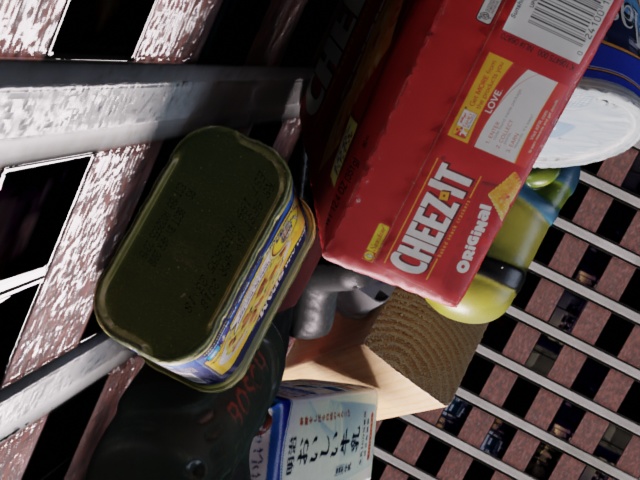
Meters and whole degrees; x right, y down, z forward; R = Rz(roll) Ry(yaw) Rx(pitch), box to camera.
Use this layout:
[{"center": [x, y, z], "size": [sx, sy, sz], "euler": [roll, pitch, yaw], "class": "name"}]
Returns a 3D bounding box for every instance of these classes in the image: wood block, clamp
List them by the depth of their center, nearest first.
[{"center": [-0.004, 0.001, 0.672], "size": [0.172, 0.039, 0.120], "euler": [123, -32, -60], "class": "clamp"}, {"center": [0.038, 0.096, 0.921], "size": [0.206, 0.090, 0.090], "euler": [-28, -153, 58], "class": "wood block"}]

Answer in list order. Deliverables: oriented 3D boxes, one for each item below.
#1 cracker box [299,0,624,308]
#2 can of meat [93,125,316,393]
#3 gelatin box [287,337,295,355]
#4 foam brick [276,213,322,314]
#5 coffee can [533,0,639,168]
[{"center": [0.052, -0.090, 0.499], "size": [0.213, 0.072, 0.164], "euler": [-101, -146, -67], "class": "cracker box"}, {"center": [-0.046, 0.010, 0.454], "size": [0.102, 0.057, 0.084], "euler": [-63, 170, -10], "class": "can of meat"}, {"center": [-0.038, 0.078, 0.855], "size": [0.073, 0.030, 0.089], "euler": [-62, 172, 1], "class": "gelatin box"}, {"center": [-0.031, 0.003, 0.555], "size": [0.051, 0.053, 0.078], "euler": [-64, 171, 5], "class": "foam brick"}, {"center": [0.132, -0.125, 0.612], "size": [0.103, 0.103, 0.140], "euler": [95, -2, -70], "class": "coffee can"}]
